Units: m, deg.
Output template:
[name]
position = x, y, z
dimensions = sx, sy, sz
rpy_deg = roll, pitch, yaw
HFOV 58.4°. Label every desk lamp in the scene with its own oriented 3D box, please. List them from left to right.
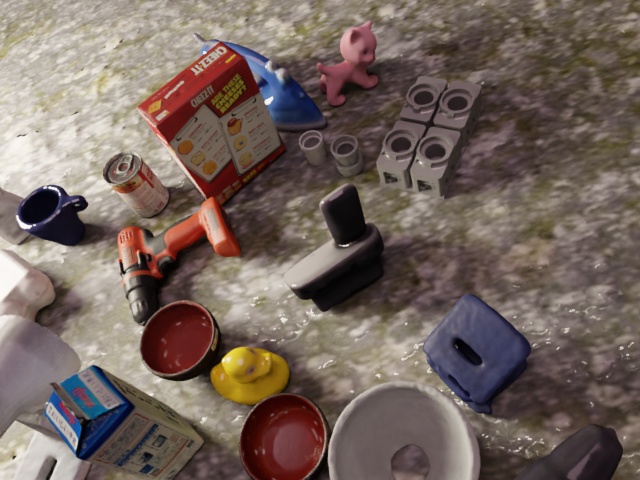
[desk lamp]
position = -0.368, 0.224, 0.720
dimensions = 0.117, 0.214, 0.203
rpy_deg = 6, 62, 19

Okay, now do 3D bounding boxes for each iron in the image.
[iron]
position = -0.109, -0.280, 0.991
dimensions = 0.257, 0.142, 0.119
rpy_deg = 24, 69, 27

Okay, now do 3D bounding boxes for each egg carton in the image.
[egg carton]
position = -0.508, 0.080, 0.933
dimensions = 0.150, 0.069, 0.107
rpy_deg = 26, 70, 27

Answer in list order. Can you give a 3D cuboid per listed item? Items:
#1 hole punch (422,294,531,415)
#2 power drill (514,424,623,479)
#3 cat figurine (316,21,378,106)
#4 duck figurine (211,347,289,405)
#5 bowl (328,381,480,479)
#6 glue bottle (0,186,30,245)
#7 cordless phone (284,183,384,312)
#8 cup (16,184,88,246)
[hole punch]
position = 0.186, 0.137, 0.687
dimensions = 0.101, 0.091, 0.108
rpy_deg = -40, 57, -9
[power drill]
position = 0.183, 0.278, 0.533
dimensions = 0.230, 0.209, 0.075
rpy_deg = -43, 58, -11
[cat figurine]
position = 0.050, -0.311, 0.978
dimensions = 0.128, 0.118, 0.067
rpy_deg = -31, 56, -4
[duck figurine]
position = -0.100, 0.170, 0.752
dimensions = 0.104, 0.086, 0.077
rpy_deg = -8, 58, 12
[bowl]
position = 0.097, 0.252, 0.653
dimensions = 0.167, 0.075, 0.167
rpy_deg = -7, 58, 12
[glue bottle]
position = -0.551, -0.062, 0.968
dimensions = 0.078, 0.173, 0.037
rpy_deg = -44, 58, -11
[cordless phone]
position = 0.007, 0.003, 0.762
dimensions = 0.147, 0.185, 0.094
rpy_deg = -36, 57, -7
[cup]
position = -0.430, -0.036, 0.965
dimensions = 0.117, 0.095, 0.091
rpy_deg = -15, 57, 7
